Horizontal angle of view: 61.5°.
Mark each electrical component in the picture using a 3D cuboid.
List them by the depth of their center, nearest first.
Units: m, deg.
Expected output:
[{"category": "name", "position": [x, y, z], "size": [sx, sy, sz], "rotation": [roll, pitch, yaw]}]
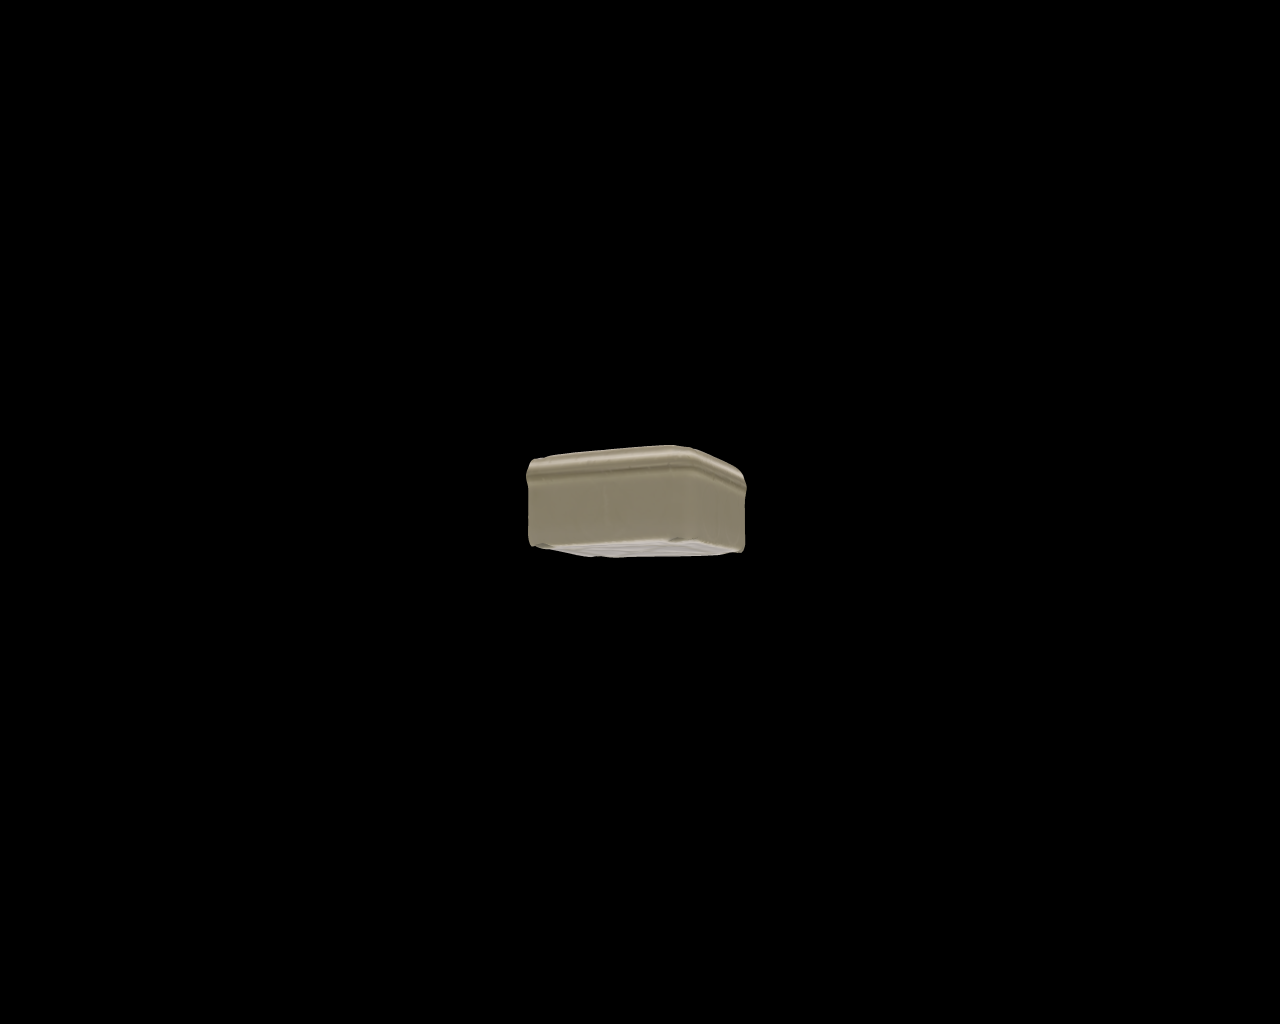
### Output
[{"category": "electrical component", "position": [0.001, -0.003, 0.650], "size": [0.109, 0.056, 0.109], "rotation": [-3, -7, 22]}]
